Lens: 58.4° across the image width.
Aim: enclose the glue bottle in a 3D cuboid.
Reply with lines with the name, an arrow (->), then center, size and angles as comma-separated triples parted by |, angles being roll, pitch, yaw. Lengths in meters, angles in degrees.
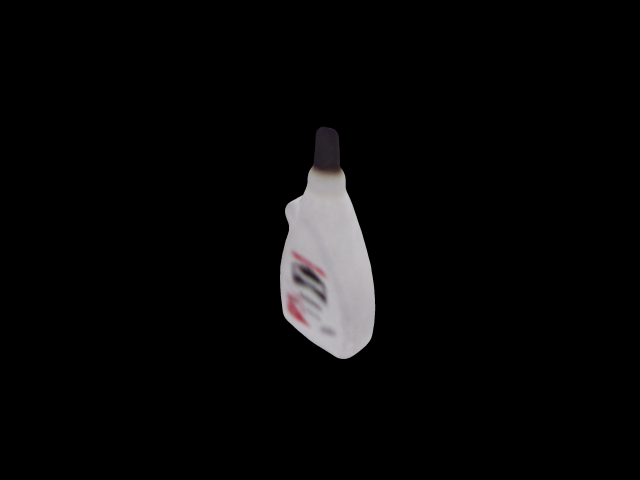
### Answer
glue bottle -> 0.004, 0.001, 0.400 | 0.077, 0.173, 0.037 | 27, 44, 33
